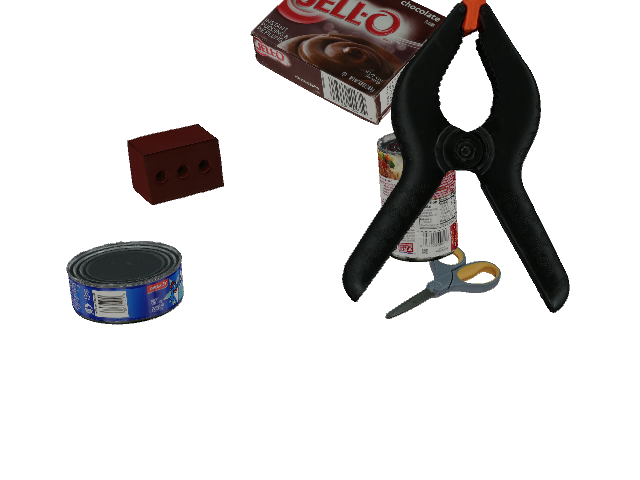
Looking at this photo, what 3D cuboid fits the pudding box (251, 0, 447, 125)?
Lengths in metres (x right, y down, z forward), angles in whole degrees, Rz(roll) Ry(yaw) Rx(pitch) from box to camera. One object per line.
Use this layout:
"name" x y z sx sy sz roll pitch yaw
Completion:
"pudding box" 0.021 -0.144 0.765 0.114 0.090 0.039 32 -24 21

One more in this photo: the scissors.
"scissors" 0.127 0.045 1.256 0.201 0.016 0.096 -11 40 -35

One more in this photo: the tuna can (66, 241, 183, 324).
"tuna can" -0.146 0.031 0.806 0.086 0.034 0.086 -2 21 1

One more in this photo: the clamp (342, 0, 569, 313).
"clamp" 0.066 -0.041 0.571 0.120 0.171 0.039 -6 0 -4

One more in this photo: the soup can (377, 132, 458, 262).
"soup can" 0.087 -0.040 0.941 0.068 0.102 0.068 -5 22 2

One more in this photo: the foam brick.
"foam brick" -0.142 -0.075 1.039 0.078 0.053 0.051 -17 30 -22
